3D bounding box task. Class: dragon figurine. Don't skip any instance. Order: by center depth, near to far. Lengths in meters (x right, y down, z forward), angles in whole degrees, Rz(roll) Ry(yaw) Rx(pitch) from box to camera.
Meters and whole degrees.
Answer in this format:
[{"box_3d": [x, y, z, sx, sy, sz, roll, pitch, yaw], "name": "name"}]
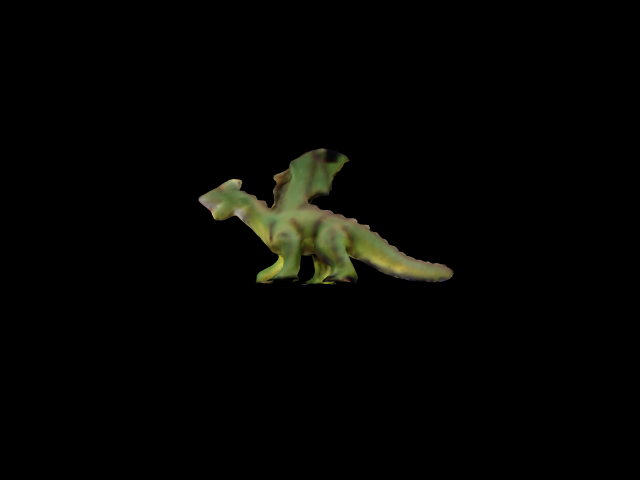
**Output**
[{"box_3d": [0.003, -0.043, 0.850, 0.410, 0.246, 0.121, -1, -15, 5], "name": "dragon figurine"}]
